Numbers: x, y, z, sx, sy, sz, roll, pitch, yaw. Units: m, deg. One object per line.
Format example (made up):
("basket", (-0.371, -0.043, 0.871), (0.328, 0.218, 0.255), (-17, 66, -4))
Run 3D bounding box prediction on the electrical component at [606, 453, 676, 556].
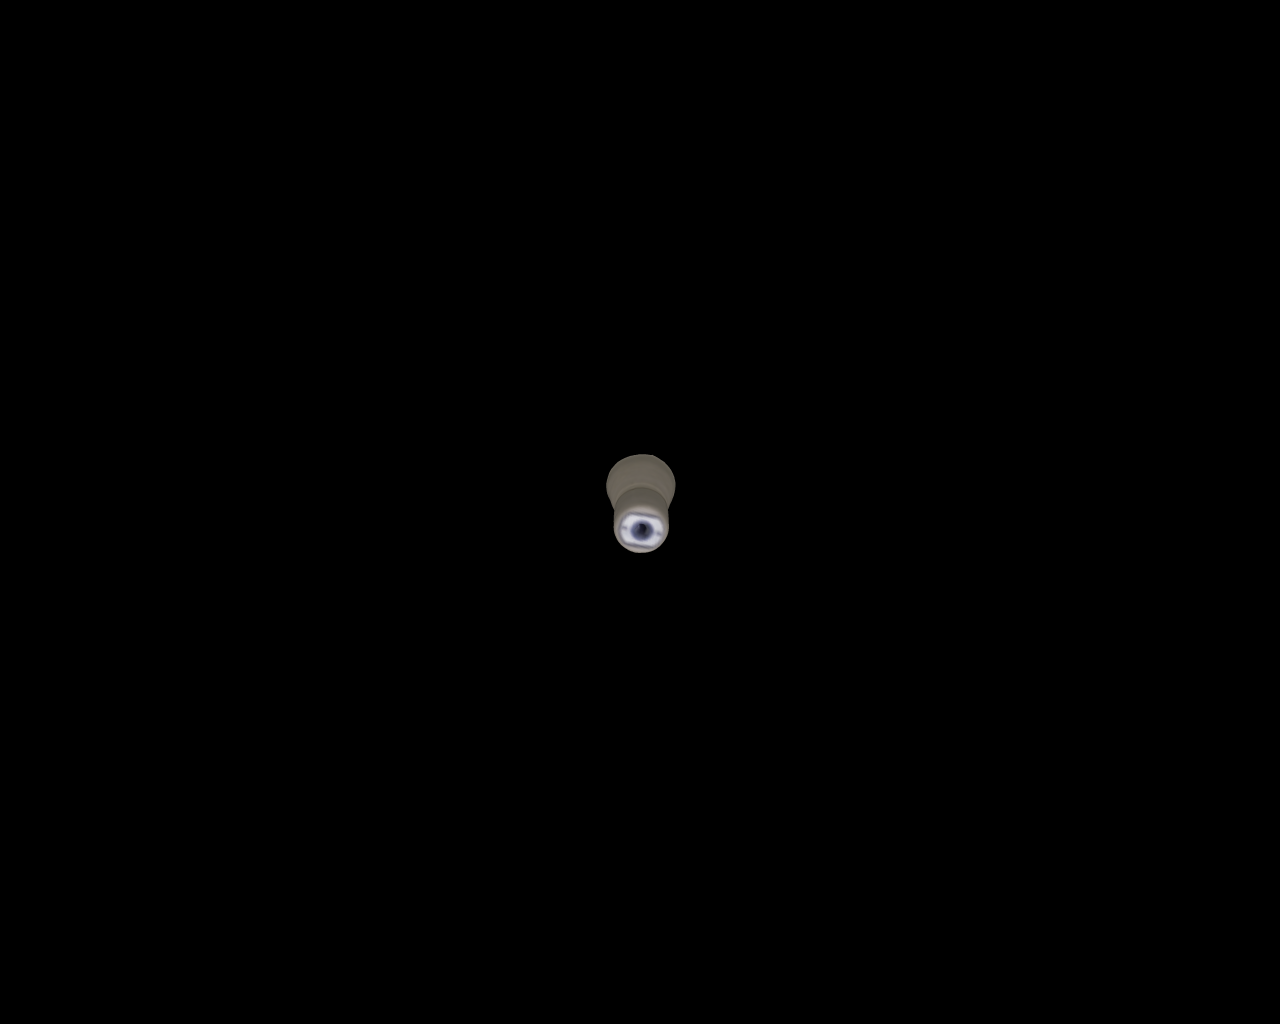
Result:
("electrical component", (0.001, -0.003, 0.650), (0.044, 0.044, 0.065), (0, 28, 0))
